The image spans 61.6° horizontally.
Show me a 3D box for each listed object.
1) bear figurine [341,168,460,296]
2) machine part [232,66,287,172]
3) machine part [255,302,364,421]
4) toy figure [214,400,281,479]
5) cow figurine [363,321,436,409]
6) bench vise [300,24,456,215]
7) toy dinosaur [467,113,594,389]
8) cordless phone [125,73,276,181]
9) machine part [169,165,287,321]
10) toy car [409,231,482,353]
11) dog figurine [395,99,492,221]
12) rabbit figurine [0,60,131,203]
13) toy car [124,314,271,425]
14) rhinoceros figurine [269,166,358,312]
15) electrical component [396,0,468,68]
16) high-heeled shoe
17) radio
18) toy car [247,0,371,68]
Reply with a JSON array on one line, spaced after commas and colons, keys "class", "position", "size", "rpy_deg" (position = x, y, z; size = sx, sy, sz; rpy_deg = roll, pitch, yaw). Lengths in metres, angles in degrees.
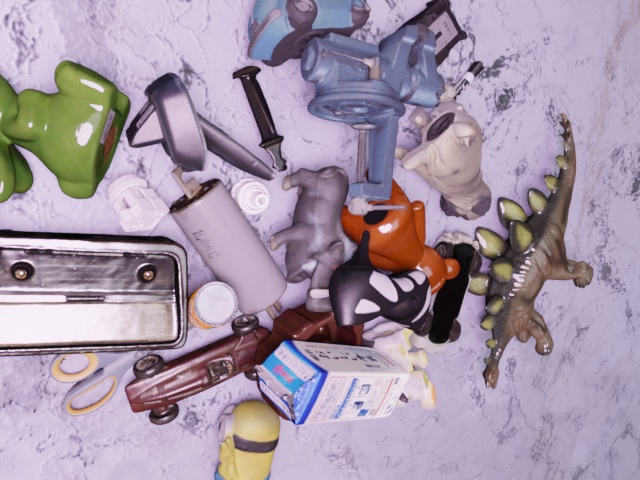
[{"class": "bear figurine", "position": [0.114, 0.003, 0.786], "size": [0.120, 0.132, 0.195], "rpy_deg": [-42, 135, 3]}, {"class": "machine part", "position": [-0.071, -0.153, 0.684], "size": [0.039, 0.084, 0.138], "rpy_deg": [-19, 97, 8]}, {"class": "machine part", "position": [-0.013, 0.163, 0.754], "size": [0.179, 0.056, 0.179], "rpy_deg": [-22, 124, -37]}, {"class": "toy figure", "position": [-0.103, 0.312, 0.753], "size": [0.089, 0.082, 0.180], "rpy_deg": [-2, 99, -23]}, {"class": "cow figurine", "position": [0.120, 0.205, 0.841], "size": [0.098, 0.068, 0.167], "rpy_deg": [-18, 112, 19]}, {"class": "bench vise", "position": [0.074, -0.149, 0.678], "size": [0.223, 0.129, 0.240], "rpy_deg": [4, 88, -40]}, {"class": "toy dinosaur", "position": [0.360, 0.026, 0.910], "size": [0.198, 0.105, 0.471], "rpy_deg": [27, 83, -24]}, {"class": "cordless phone", "position": [-0.121, -0.108, 0.621], "size": [0.184, 0.147, 0.088], "rpy_deg": [30, 94, -27]}, {"class": "machine part", "position": [-0.114, 0.010, 0.687], "size": [0.079, 0.079, 0.243], "rpy_deg": [-37, 115, -15]}, {"class": "toy car", "position": [0.202, 0.084, 0.870], "size": [0.073, 0.056, 0.201], "rpy_deg": [15, 92, -21]}, {"class": "dog figurine", "position": [0.210, -0.099, 0.776], "size": [0.190, 0.172, 0.121], "rpy_deg": [38, 94, -20]}, {"class": "rabbit figurine", "position": [-0.308, -0.120, 0.567], "size": [0.170, 0.121, 0.159], "rpy_deg": [18, 99, -10]}, {"class": "toy car", "position": [-0.151, 0.171, 0.709], "size": [0.202, 0.053, 0.089], "rpy_deg": [-20, 115, -28]}, {"class": "rhinoceros figurine", "position": [-0.001, -0.002, 0.704], "size": [0.073, 0.112, 0.190], "rpy_deg": [26, 68, -70]}, {"class": "electrical component", "position": [0.147, -0.284, 0.773], "size": [0.119, 0.048, 0.074], "rpy_deg": [-42, 114, -14]}, {"class": "high-heeled shoe", "position": [0.086, 0.097, 0.687], "size": [0.248, 0.086, 0.145], "rpy_deg": [52, 39, -40]}, {"class": "radio", "position": [-0.270, 0.058, 0.619], "size": [0.229, 0.073, 0.131], "rpy_deg": [3, 93, -27]}, {"class": "toy car", "position": [-0.022, -0.286, 0.662], "size": [0.162, 0.109, 0.103], "rpy_deg": [-20, 86, -29]}]
